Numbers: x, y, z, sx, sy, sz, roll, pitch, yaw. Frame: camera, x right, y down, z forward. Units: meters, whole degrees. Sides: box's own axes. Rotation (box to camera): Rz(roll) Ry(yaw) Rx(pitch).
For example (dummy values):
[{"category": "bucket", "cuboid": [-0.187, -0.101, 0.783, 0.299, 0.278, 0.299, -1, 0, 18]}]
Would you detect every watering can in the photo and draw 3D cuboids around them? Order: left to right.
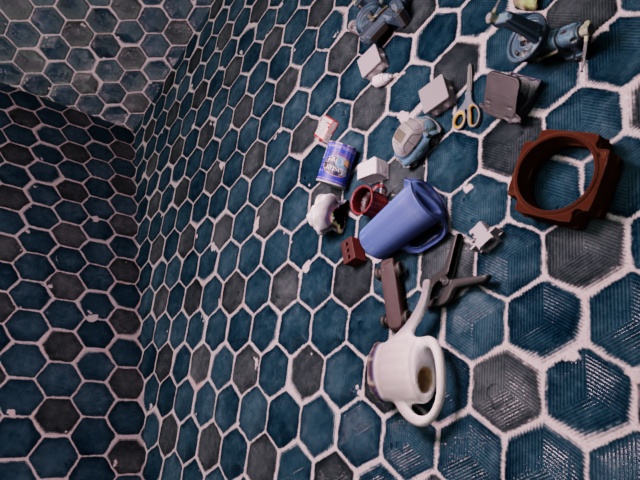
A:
[{"category": "watering can", "cuboid": [0.221, 0.285, 1.305, 0.222, 0.103, 0.353, -21, 61, 45]}]

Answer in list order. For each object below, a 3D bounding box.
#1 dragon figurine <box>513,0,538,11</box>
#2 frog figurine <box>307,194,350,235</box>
[{"category": "dragon figurine", "cuboid": [0.583, -0.700, 1.303, 0.419, 0.122, 0.237, 61, 140, 45]}, {"category": "frog figurine", "cuboid": [0.005, -0.086, 1.711, 0.159, 0.123, 0.136, 6, 100, 40]}]
